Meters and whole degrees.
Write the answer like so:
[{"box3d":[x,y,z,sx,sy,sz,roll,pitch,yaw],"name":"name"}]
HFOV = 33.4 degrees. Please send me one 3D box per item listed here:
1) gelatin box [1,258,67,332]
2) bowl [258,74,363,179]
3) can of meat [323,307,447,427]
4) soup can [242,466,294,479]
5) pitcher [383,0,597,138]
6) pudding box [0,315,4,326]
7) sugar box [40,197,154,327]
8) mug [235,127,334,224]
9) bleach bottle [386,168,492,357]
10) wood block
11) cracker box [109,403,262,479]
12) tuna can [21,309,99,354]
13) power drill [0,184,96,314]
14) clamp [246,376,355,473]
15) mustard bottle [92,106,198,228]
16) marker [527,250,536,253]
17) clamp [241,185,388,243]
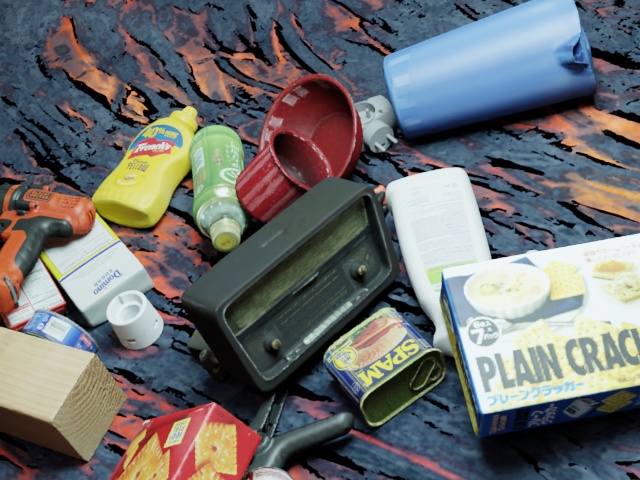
[{"box3d":[-0.362,0.066,1.307,0.073,0.030,0.089,-26,67,-24],"name":"gelatin box"},{"box3d":[-0.001,-0.118,1.304,0.162,0.055,0.162,-11,74,41],"name":"bowl"},{"box3d":[0.065,0.129,1.103,0.102,0.057,0.084,-34,45,-11],"name":"can of meat"},{"box3d":[-0.050,0.254,0.992,0.068,0.102,0.068,0,89,-2],"name":"soup can"},{"box3d":[0.206,-0.210,1.309,0.243,0.149,0.145,-16,62,11],"name":"pitcher"},{"box3d":[-0.456,0.102,1.332,0.114,0.039,0.090,12,56,28],"name":"pudding box"},{"box3d":[-0.290,0.025,1.333,0.093,0.048,0.176,-35,51,-13],"name":"sugar box"},{"box3d":[-0.040,-0.059,1.230,0.082,0.093,0.117,-42,61,34],"name":"mug"},{"box3d":[0.136,0.037,1.153,0.102,0.068,0.251,-14,50,10],"name":"bleach bottle"},{"box3d":[-0.335,0.165,1.197,0.206,0.091,0.090,11,55,28],"name":"wood block"},{"box3d":[-0.163,0.265,1.005,0.164,0.072,0.213,-24,31,54],"name":"cracker box"},{"box3d":[-0.300,0.118,1.228,0.086,0.086,0.033,12,57,29],"name":"tuna can"},{"box3d":[-0.389,0.000,1.294,0.185,0.057,0.187,7,44,18],"name":"power drill"},{"box3d":[-0.060,0.205,1.096,0.171,0.039,0.120,-35,35,-13],"name":"clamp"},{"box3d":[-0.214,-0.105,1.409,0.096,0.058,0.191,9,54,30],"name":"mustard bottle"},{"box3d":[0.220,0.063,1.127,0.020,0.020,0.121,1,51,21],"name":"marker"},{"box3d":[-0.008,0.002,1.249,0.210,0.036,0.165,-25,38,-4],"name":"clamp"}]
